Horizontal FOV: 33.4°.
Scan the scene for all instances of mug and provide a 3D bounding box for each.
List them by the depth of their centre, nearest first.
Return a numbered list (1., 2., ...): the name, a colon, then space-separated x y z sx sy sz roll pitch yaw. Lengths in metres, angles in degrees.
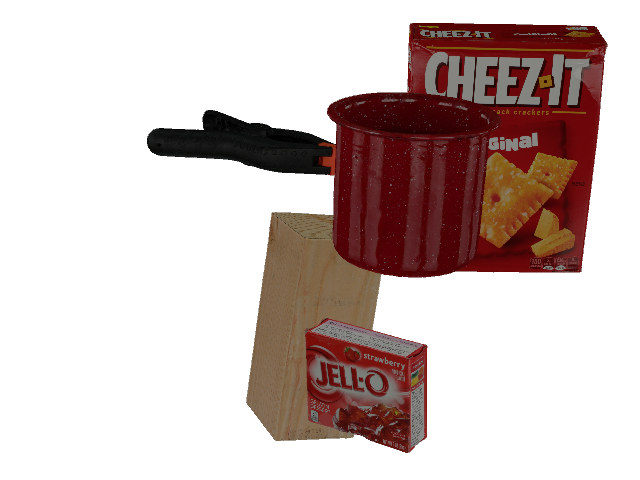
1. mug: 0.052 -0.035 0.595 0.093 0.081 0.117 8 22 14

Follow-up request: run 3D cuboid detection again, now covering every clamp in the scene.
1. clamp: -0.069 -0.087 0.976 0.172 0.039 0.120 13 27 28

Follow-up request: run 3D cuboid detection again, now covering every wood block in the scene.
1. wood block: -0.006 0.084 1.057 0.090 0.206 0.091 2 16 -24

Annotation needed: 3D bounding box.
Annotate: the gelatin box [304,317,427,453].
1. gelatin box: 0.031 0.101 0.751 0.089 0.073 0.030 12 24 34

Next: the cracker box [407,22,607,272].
1. cracker box: 0.156 -0.078 0.940 0.164 0.214 0.072 1 24 3
